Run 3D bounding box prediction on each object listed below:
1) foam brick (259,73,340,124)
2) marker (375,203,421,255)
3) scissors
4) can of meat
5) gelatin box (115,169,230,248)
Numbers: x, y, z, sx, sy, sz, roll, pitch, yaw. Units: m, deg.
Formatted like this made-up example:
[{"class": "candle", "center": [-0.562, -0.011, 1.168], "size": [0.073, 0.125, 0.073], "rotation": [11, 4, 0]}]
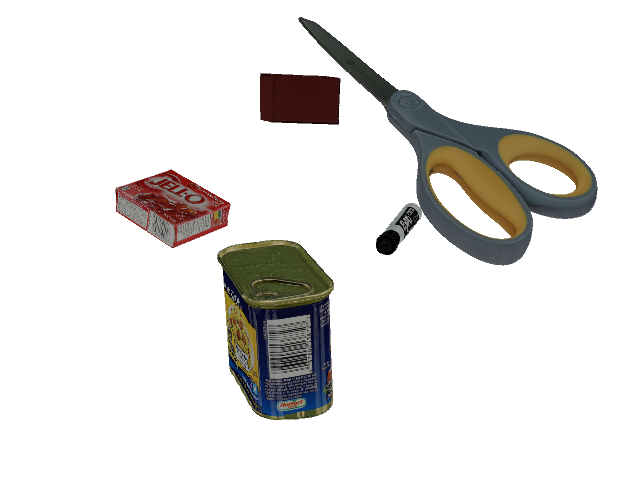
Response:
[{"class": "foam brick", "center": [-0.023, -0.154, 1.160], "size": [0.078, 0.051, 0.053], "rotation": [0, 11, -18]}, {"class": "marker", "center": [0.071, -0.011, 0.958], "size": [0.020, 0.020, 0.121], "rotation": [0, 16, 17]}, {"class": "scissors", "center": [0.065, -0.063, 0.539], "size": [0.096, 0.016, 0.202], "rotation": [-9, 46, -17]}, {"class": "can of meat", "center": [-0.028, 0.056, 0.682], "size": [0.057, 0.084, 0.102], "rotation": [-8, 21, -16]}, {"class": "gelatin box", "center": [-0.145, -0.033, 1.042], "size": [0.089, 0.030, 0.073], "rotation": [31, 36, 32]}]
